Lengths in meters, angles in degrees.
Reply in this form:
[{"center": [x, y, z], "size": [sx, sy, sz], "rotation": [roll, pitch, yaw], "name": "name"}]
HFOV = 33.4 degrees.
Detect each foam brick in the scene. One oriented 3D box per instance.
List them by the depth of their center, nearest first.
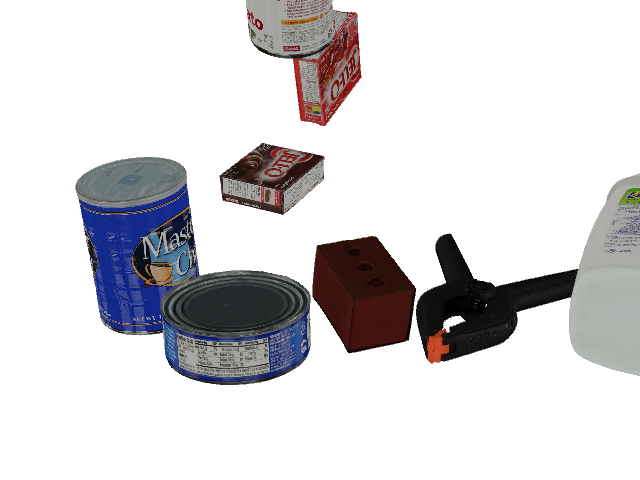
[{"center": [0.032, 0.040, 0.817], "size": [0.053, 0.051, 0.078], "rotation": [-10, 35, -20], "name": "foam brick"}]

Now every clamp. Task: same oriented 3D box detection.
[{"center": [0.145, 0.053, 1.026], "size": [0.165, 0.036, 0.209], "rotation": [18, 32, 33], "name": "clamp"}]

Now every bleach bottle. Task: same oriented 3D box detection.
[{"center": [0.227, 0.004, 0.687], "size": [0.103, 0.068, 0.250], "rotation": [9, 23, 19], "name": "bleach bottle"}]

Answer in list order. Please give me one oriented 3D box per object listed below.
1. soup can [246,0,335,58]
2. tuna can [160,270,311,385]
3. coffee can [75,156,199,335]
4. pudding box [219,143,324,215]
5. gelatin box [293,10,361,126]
[{"center": [-0.022, -0.193, 0.775], "size": [0.068, 0.068, 0.102], "rotation": [-1, -45, 1], "name": "soup can"}, {"center": [-0.048, 0.049, 0.612], "size": [0.086, 0.034, 0.086], "rotation": [-1, 21, 0], "name": "tuna can"}, {"center": [-0.170, 0.004, 1.017], "size": [0.103, 0.140, 0.103], "rotation": [-4, 27, 2], "name": "coffee can"}, {"center": [-0.058, -0.078, 1.319], "size": [0.090, 0.039, 0.113], "rotation": [13, 34, 23], "name": "pudding box"}, {"center": [0.009, -0.163, 1.001], "size": [0.030, 0.073, 0.089], "rotation": [15, 45, 22], "name": "gelatin box"}]
